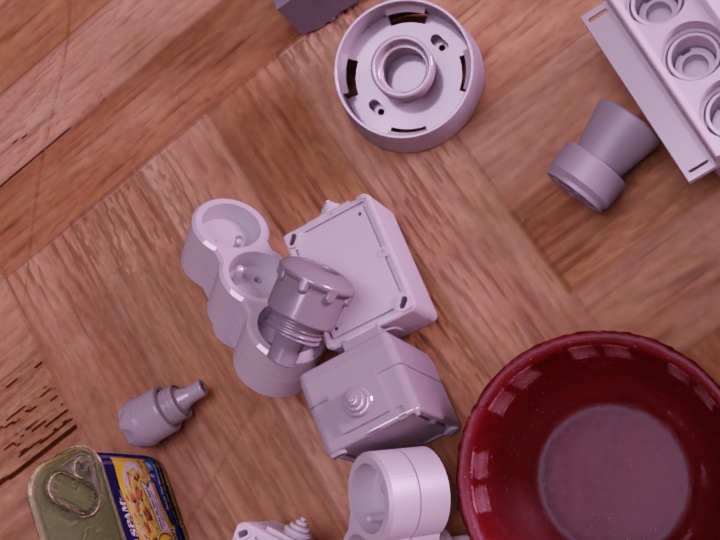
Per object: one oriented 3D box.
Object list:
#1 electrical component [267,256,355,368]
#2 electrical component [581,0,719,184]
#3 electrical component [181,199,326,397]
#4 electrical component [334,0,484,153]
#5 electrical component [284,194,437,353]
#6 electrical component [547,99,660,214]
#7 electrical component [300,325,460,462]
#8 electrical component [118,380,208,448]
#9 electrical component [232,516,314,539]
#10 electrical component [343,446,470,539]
[{"bbox_3d":[-0.035,0.026,0.627,0.048,0.048,0.062,28,99,24],"label":"electrical component"},{"bbox_3d":[0.196,-0.117,0.626,0.079,0.063,0.121,-32,70,12],"label":"electrical component"},{"bbox_3d":[-0.075,0.027,0.705,0.138,0.052,0.073,58,143,29],"label":"electrical component"},{"bbox_3d":[0.031,-0.127,0.705,0.099,0.064,0.099,0,88,11],"label":"electrical component"},{"bbox_3d":[0.000,0.000,0.677,0.062,0.061,0.096,-27,71,14],"label":"electrical component"},{"bbox_3d":[0.145,-0.068,0.645,0.045,0.045,0.055,40,95,23],"label":"electrical component"},{"bbox_3d":[0.009,0.075,0.639,0.062,0.096,0.061,-29,67,13],"label":"electrical component"},{"bbox_3d":[-0.130,0.093,0.722,0.061,0.035,0.035,-30,70,10],"label":"electrical component"},{"bbox_3d":[-0.049,0.195,0.655,0.062,0.061,0.096,21,87,23],"label":"electrical component"},{"bbox_3d":[0.032,0.169,0.626,0.052,0.074,0.138,27,114,59],"label":"electrical component"}]
